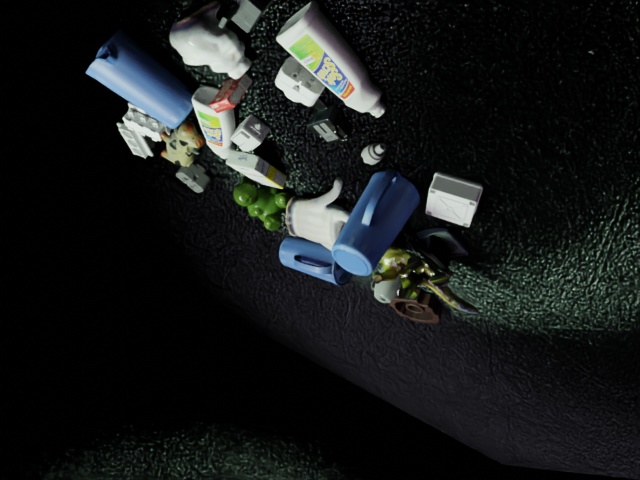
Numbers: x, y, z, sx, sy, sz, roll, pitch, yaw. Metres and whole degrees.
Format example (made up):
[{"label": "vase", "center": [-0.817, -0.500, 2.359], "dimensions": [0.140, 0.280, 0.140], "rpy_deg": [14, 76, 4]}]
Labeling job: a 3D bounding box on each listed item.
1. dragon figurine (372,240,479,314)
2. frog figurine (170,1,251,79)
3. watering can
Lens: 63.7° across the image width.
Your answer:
[{"label": "dragon figurine", "center": [0.236, 0.056, 1.391], "dimensions": [0.407, 0.248, 0.121], "rpy_deg": [30, 111, -22]}, {"label": "frog figurine", "center": [-0.224, -0.391, 1.055], "dimensions": [0.137, 0.126, 0.156], "rpy_deg": [-12, 126, 25]}, {"label": "watering can", "center": [0.004, -0.073, 1.448], "dimensions": [0.225, 0.106, 0.340], "rpy_deg": [14, 148, 23]}]
